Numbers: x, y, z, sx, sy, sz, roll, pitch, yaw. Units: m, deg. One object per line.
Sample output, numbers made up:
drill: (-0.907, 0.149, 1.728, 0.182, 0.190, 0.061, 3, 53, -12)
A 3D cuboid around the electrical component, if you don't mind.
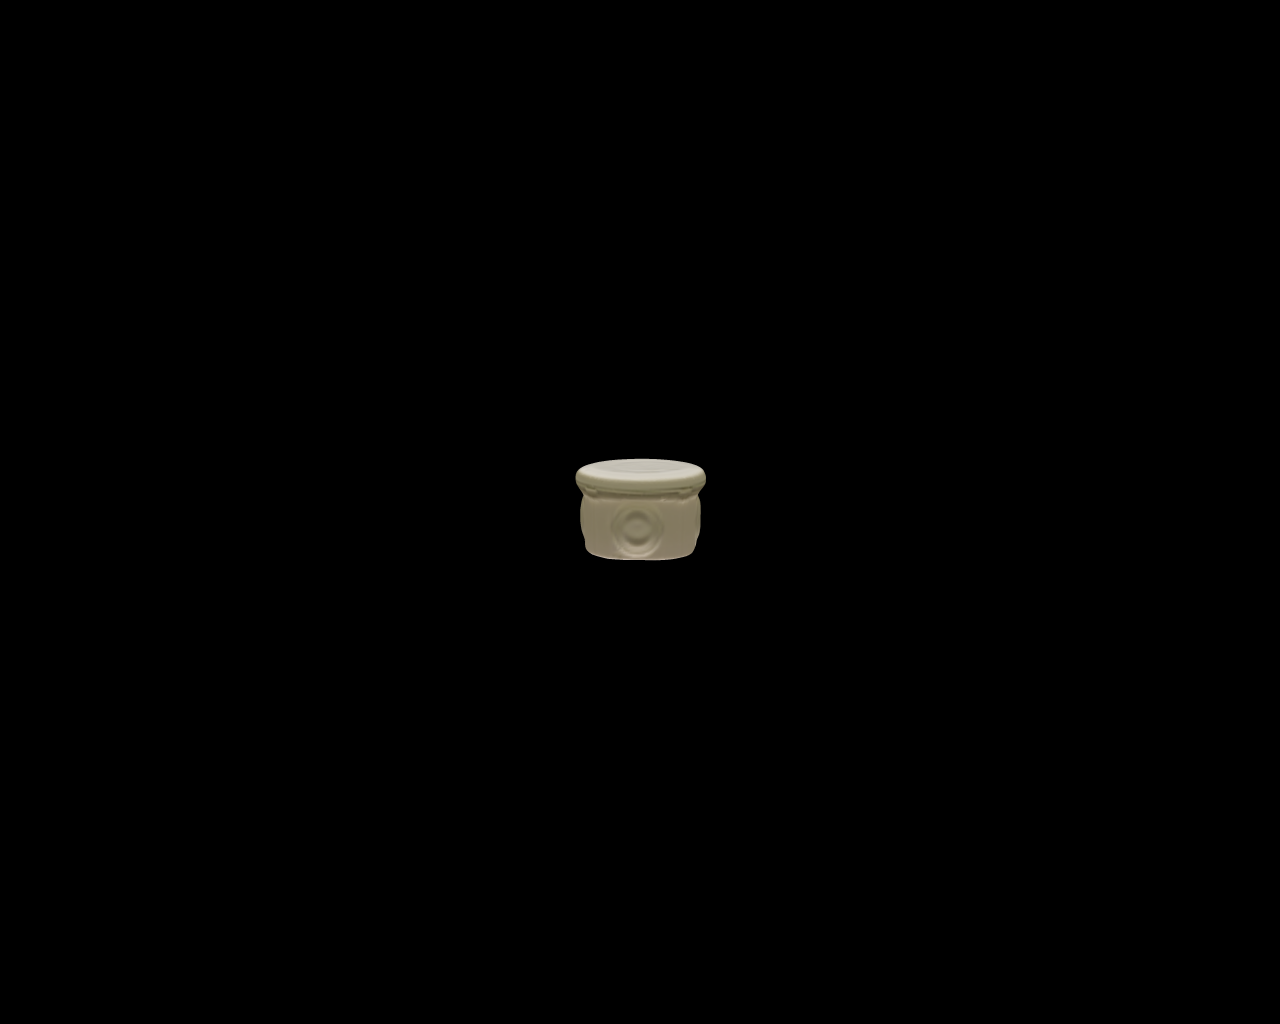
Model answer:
electrical component: (0.001, -0.003, 0.650, 0.080, 0.051, 0.080, 0, 11, 0)
